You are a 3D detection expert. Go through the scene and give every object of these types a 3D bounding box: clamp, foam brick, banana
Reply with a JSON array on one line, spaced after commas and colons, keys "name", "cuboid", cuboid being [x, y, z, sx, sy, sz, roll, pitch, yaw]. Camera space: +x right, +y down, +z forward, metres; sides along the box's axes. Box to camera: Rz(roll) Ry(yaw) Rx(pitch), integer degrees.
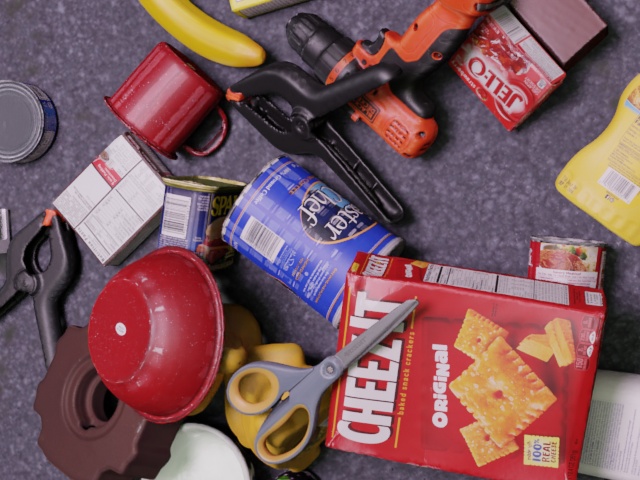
[{"name": "clamp", "cuboid": [-0.309, 0.047, 1.118, 0.120, 0.039, 0.171, 11, 92, 9]}, {"name": "foam brick", "cuboid": [0.213, -0.198, 0.954, 0.051, 0.053, 0.078, -42, 81, 13]}, {"name": "banana", "cuboid": [-0.134, -0.228, 1.048, 0.198, 0.037, 0.070, 47, 146, 4]}, {"name": "clamp", "cuboid": [-0.002, -0.104, 1.001, 0.210, 0.036, 0.164, 19, 131, 37]}]

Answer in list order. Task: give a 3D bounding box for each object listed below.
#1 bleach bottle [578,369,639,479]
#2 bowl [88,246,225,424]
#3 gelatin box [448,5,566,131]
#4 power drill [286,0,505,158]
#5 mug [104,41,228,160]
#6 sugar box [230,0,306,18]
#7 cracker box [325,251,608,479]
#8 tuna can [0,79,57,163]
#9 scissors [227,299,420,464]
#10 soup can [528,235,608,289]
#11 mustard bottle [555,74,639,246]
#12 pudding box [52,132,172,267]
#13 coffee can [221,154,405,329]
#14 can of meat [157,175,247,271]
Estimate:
[{"name": "bleach bottle", "cuboid": [0.211, 0.153, 0.963, 0.251, 0.068, 0.102, 10, 99, 17]}, {"name": "bowl", "cuboid": [-0.158, 0.082, 0.951, 0.162, 0.055, 0.162, -8, 78, 41]}, {"name": "gelatin box", "cuboid": [0.167, -0.153, 0.961, 0.089, 0.030, 0.073, 51, 143, 9]}, {"name": "power drill", "cuboid": [0.065, -0.193, 0.961, 0.184, 0.057, 0.188, 44, 132, 13]}, {"name": "mug", "cuboid": [-0.141, -0.131, 1.045, 0.117, 0.093, 0.081, 40, 98, -21]}, {"name": "sugar box", "cuboid": [-0.006, -0.281, 1.017, 0.176, 0.048, 0.093, -12, 87, 13]}, {"name": "cracker box", "cuboid": [0.120, 0.110, 0.898, 0.214, 0.072, 0.164, 9, 106, 9]}, {"name": "tuna can", "cuboid": [-0.319, -0.123, 1.116, 0.086, 0.033, 0.086, 1, 92, 16]}, {"name": "scissors", "cuboid": [-0.008, 0.099, 0.884, 0.096, 0.016, 0.202, 38, 111, 15]}, {"name": "soup can", "cuboid": [0.218, 0.049, 0.955, 0.068, 0.068, 0.102, 5, 94, 15]}, {"name": "mustard bottle", "cuboid": [0.299, -0.095, 0.931, 0.096, 0.058, 0.192, 39, 102, 14]}, {"name": "pudding box", "cuboid": [-0.203, -0.041, 1.085, 0.114, 0.039, 0.090, -43, 82, 15]}, {"name": "coffee can", "cuboid": [-0.007, 0.001, 0.997, 0.140, 0.102, 0.103, 37, 101, 11]}, {"name": "can of meat", "cuboid": [-0.115, -0.017, 1.029, 0.057, 0.102, 0.084, 11, 98, 18]}]
